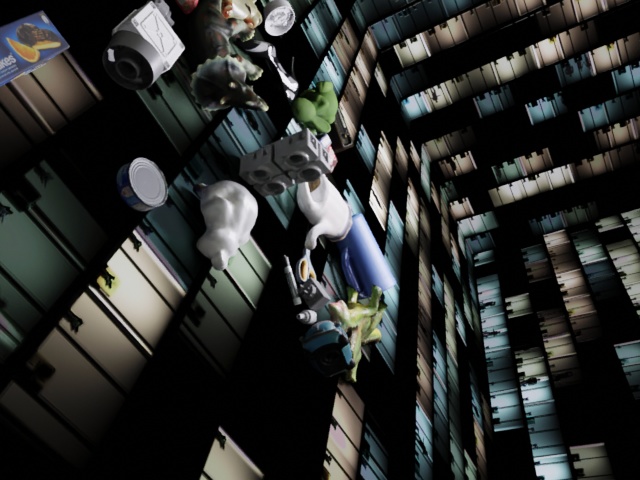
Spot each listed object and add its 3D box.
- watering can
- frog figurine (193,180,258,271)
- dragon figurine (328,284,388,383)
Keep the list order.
[{"bbox_3d":[0.004,-0.070,1.399,0.220,0.103,0.356,47,30,-44],"label":"watering can"},{"bbox_3d":[-0.177,-0.029,0.973,0.134,0.122,0.163,75,2,-47],"label":"frog figurine"},{"bbox_3d":[0.101,0.268,1.399,0.248,0.122,0.401,-65,148,-34],"label":"dragon figurine"}]
